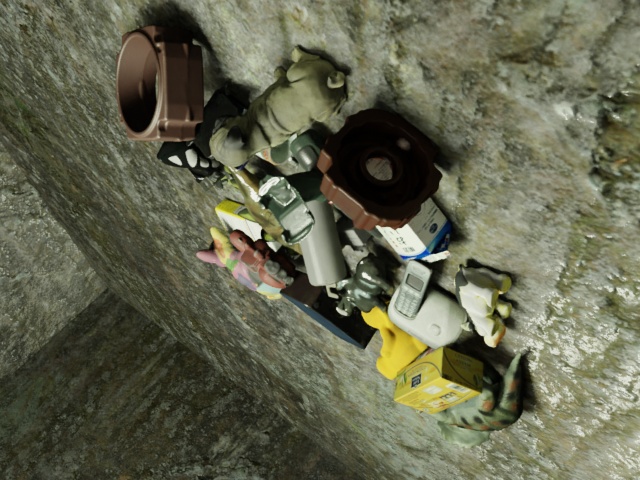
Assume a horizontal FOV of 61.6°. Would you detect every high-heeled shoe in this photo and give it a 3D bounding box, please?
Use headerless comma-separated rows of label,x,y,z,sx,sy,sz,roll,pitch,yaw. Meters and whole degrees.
high-heeled shoe,-0.302,-0.162,1.208,0.086,0.145,0.248,38,151,10

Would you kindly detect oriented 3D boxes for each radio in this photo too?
radio,0.025,0.166,1.267,0.229,0.073,0.131,39,166,-29

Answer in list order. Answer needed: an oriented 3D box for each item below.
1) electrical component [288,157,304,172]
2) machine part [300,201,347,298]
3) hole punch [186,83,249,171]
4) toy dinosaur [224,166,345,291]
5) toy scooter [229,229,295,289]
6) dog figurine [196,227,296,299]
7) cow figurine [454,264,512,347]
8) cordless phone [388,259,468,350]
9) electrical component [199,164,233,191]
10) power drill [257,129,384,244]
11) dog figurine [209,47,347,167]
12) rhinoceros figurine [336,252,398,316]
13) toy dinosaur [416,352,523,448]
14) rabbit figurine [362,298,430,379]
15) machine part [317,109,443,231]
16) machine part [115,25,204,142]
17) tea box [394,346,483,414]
electrical component,-0.020,-0.135,1.011,0.094,0.021,0.063,38,153,11
machine part,-0.002,-0.003,1.020,0.079,0.079,0.243,5,115,50
hole punch,-0.170,-0.204,1.004,0.092,0.142,0.116,16,-154,-48
toy dinosaur,-0.094,-0.063,1.122,0.199,0.105,0.470,-2,131,54
toy scooter,-0.117,0.046,1.164,0.183,0.075,0.135,42,172,-20
dog figurine,-0.187,0.053,1.326,0.219,0.108,0.192,29,173,-19
cow figurine,0.277,0.116,0.935,0.098,0.068,0.167,26,146,39
cordless phone,0.211,0.111,1.004,0.147,0.089,0.184,31,147,21
electrical component,-0.223,-0.139,1.203,0.045,0.078,0.102,48,143,-12
power drill,0.009,-0.068,0.882,0.232,0.207,0.086,55,135,0
dog figurine,-0.064,-0.186,0.811,0.121,0.190,0.172,48,151,-12
rhinoceros figurine,0.089,0.101,1.104,0.112,0.073,0.190,16,143,-5
toy dinosaur,0.347,0.346,1.138,0.192,0.131,0.404,32,150,-8
rabbit figurine,0.153,0.192,1.169,0.173,0.122,0.162,51,156,25
machine part,0.084,-0.099,0.770,0.179,0.179,0.056,40,156,4
machine part,-0.302,-0.283,0.993,0.201,0.087,0.201,11,106,46
tea box,0.230,0.278,1.055,0.098,0.068,0.169,24,144,-14
